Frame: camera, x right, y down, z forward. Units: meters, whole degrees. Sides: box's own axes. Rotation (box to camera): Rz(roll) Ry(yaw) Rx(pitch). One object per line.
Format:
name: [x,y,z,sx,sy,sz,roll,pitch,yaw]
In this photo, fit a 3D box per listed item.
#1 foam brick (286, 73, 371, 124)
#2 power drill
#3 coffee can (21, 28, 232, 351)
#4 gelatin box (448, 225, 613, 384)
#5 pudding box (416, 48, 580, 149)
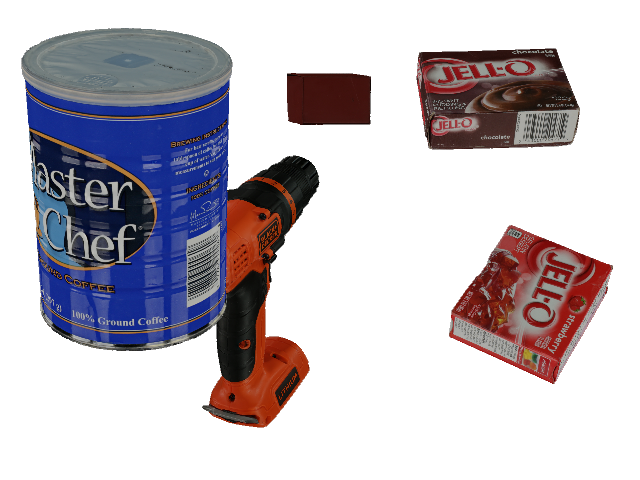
foam brick: [0.009,-0.148,1.119,0.078,0.051,0.053,-2,12,-19]
power drill: [-0.048,0.040,0.864,0.057,0.188,0.184,10,30,24]
coffee can: [-0.098,-0.029,0.557,0.103,0.140,0.103,3,27,-2]
gelatin box: [0.134,0.038,0.677,0.073,0.030,0.089,24,54,22]
pudding box: [0.134,-0.110,0.823,0.113,0.039,0.090,0,41,-2]
